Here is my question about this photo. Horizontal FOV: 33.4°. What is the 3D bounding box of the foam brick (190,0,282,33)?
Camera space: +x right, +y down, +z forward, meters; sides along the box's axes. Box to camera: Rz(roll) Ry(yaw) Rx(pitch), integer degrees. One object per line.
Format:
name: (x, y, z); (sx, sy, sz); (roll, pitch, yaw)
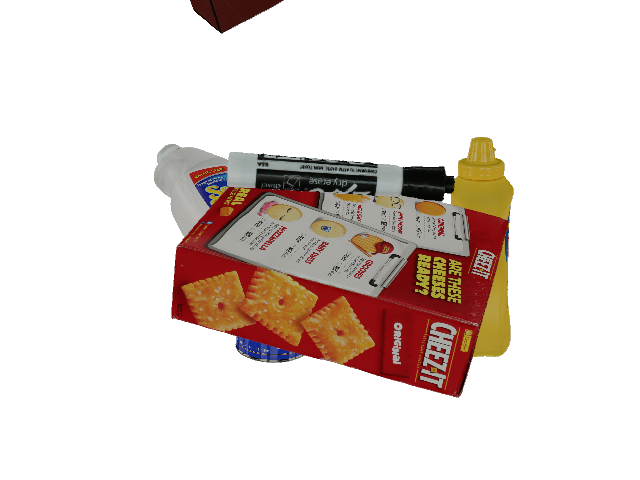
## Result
foam brick: (-0.073, -0.226, 0.923); (0.078, 0.051, 0.053); (-32, 48, -15)

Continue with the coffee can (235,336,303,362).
coffee can: (-0.063, 0.080, 1.442); (0.103, 0.140, 0.103); (2, 20, -1)

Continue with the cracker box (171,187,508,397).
cracker box: (0.019, 0.021, 0.792); (0.214, 0.072, 0.164); (15, 31, 10)

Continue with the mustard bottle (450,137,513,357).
mustard bottle: (0.144, 0.002, 0.966); (0.058, 0.192, 0.096); (-1, 17, 4)

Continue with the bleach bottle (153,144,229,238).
bleach bottle: (-0.098, -0.026, 1.017); (0.102, 0.068, 0.251); (-10, 35, -31)

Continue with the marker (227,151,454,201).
marker: (0.011, -0.034, 0.569); (0.121, 0.020, 0.020); (4, 0, -2)
